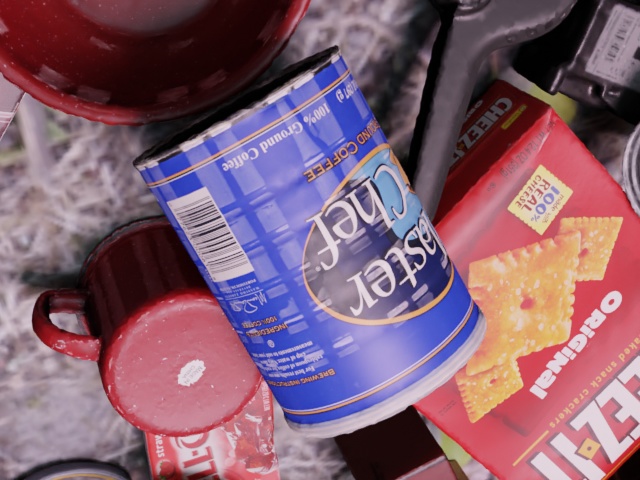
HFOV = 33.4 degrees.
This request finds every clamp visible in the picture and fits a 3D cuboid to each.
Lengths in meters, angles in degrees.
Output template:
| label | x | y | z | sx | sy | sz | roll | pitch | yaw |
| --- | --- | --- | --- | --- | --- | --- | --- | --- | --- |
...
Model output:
| label | x | y | z | sx | sy | sz | roll | pitch | yaw |
| --- | --- | --- | --- | --- | --- | --- | --- | --- | --- |
| clamp | 0.068 | -0.114 | 0.526 | 0.210 | 0.036 | 0.164 | -34 | 100 | -5 |

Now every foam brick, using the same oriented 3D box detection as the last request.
| label | x | y | z | sx | sy | sz | roll | pitch | yaw |
| --- | --- | --- | --- | --- | --- | --- | --- | --- | --- |
| foam brick | 0.045 | 0.132 | 0.623 | 0.053 | 0.078 | 0.051 | -27 | 120 | -3 |

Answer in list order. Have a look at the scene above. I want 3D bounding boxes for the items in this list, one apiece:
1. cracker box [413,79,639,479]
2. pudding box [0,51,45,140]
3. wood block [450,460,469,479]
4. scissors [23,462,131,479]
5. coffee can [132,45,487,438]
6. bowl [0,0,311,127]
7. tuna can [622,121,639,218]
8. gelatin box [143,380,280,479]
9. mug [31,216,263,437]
| label | x | y | z | sx | sy | sz | roll | pitch | yaw |
| --- | --- | --- | --- | --- | --- | --- | --- | --- | --- |
| cracker box | 0.119 | 0.042 | 0.606 | 0.164 | 0.072 | 0.213 | -46 | 117 | 4 |
| pudding box | -0.193 | -0.074 | 0.473 | 0.113 | 0.039 | 0.090 | 26 | 103 | -27 |
| wood block | 0.077 | 0.228 | 0.603 | 0.090 | 0.206 | 0.090 | -10 | 116 | -14 |
| scissors | -0.201 | 0.172 | 0.594 | 0.201 | 0.016 | 0.096 | -9 | 113 | -14 |
| coffee can | -0.003 | 0.001 | 0.473 | 0.103 | 0.103 | 0.140 | -30 | 102 | -3 |
| bowl | -0.080 | -0.132 | 0.460 | 0.162 | 0.055 | 0.162 | -1 | 102 | -3 |
| tuna can | 0.200 | -0.037 | 0.539 | 0.033 | 0.086 | 0.086 | -34 | 129 | -47 |
| gelatin box | -0.062 | 0.116 | 0.607 | 0.073 | 0.030 | 0.089 | -10 | 116 | -14 |
| mug | -0.085 | 0.044 | 0.538 | 0.117 | 0.081 | 0.093 | 9 | 110 | -22 |
